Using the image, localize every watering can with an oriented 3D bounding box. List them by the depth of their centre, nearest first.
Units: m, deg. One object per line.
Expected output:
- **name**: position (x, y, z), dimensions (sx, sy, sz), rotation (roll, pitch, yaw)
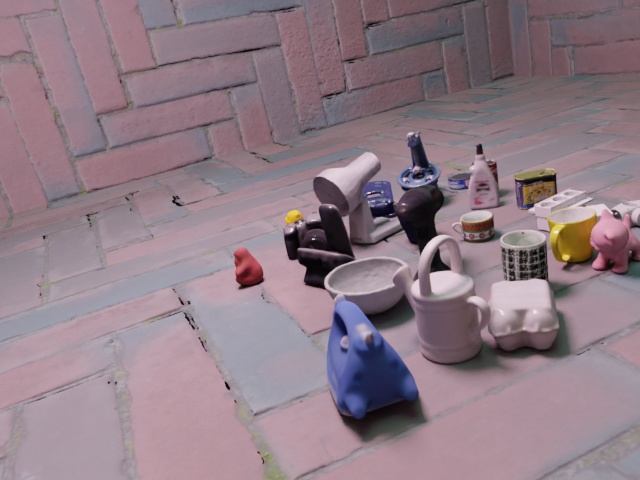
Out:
- **watering can**: position (0.187, 0.086, 0.903), dimensions (0.172, 0.194, 0.101), rotation (0, 23, 31)

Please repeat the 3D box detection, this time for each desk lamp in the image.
- **desk lamp**: position (0.097, -0.100, 1.438), dimensions (0.204, 0.214, 0.117), rotation (-26, 24, -33)

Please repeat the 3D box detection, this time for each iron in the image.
- **iron**: position (0.054, 0.154, 0.873), dimensions (0.119, 0.141, 0.257), rotation (-16, 20, -10)

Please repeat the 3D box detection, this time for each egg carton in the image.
- **egg carton**: position (0.325, 0.117, 0.923), dimensions (0.107, 0.069, 0.150), rotation (-5, 21, 18)

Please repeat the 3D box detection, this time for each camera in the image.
- **camera**: position (-0.024, -0.005, 1.417), dimensions (0.143, 0.101, 0.137), rotation (-9, 20, 8)

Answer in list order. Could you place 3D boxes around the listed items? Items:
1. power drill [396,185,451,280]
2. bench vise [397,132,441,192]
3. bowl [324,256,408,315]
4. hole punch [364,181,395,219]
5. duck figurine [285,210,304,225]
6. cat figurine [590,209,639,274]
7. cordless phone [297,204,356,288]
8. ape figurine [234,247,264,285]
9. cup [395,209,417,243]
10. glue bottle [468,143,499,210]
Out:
- **power drill**: position (0.206, -0.010, 1.133), dimensions (0.075, 0.209, 0.230), rotation (-3, 21, 23)
- **bench vise**: position (0.272, -0.207, 1.619), dimensions (0.121, 0.220, 0.207), rotation (-10, 20, 6)
- **bowl**: position (0.096, 0.097, 1.102), dimensions (0.167, 0.075, 0.167), rotation (-11, 20, 4)
- **hole punch**: position (0.158, -0.112, 1.616), dimensions (0.108, 0.091, 0.101), rotation (-10, 20, 5)
- **duck figurine**: position (-0.060, -0.037, 1.547), dimensions (0.078, 0.086, 0.104), rotation (-23, 22, -27)
- **cat figurine**: position (0.544, -0.005, 1.056), dimensions (0.128, 0.118, 0.067), rotation (-26, 24, -34)
- **cordless phone**: position (0.011, 0.004, 1.243), dimensions (0.147, 0.185, 0.094), rotation (5, 26, 40)
- **ape figurine**: position (-0.176, 0.058, 1.344), dimensions (0.076, 0.092, 0.078), rotation (0, 23, 30)
- **cup**: position (0.226, -0.036, 1.364), dimensions (0.091, 0.095, 0.118), rotation (1, 23, 32)
- **glue bottle**: position (0.420, -0.166, 1.489), dimensions (0.078, 0.173, 0.037), rotation (-8, 20, 13)
